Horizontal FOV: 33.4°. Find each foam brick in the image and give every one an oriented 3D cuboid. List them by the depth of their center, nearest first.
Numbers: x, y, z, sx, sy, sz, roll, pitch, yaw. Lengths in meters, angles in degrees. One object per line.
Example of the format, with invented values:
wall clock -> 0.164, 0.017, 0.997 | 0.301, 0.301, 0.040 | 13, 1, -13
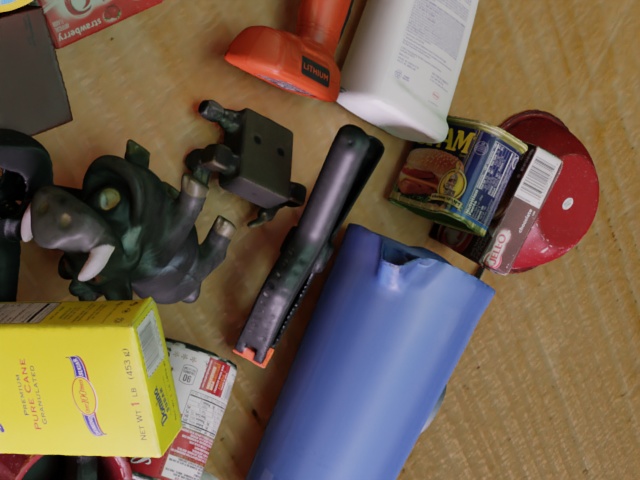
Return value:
foam brick -> -0.199, -0.106, 0.678 | 0.052, 0.051, 0.078 | -25, 115, -33

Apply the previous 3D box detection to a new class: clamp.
clamp -> -0.199, -0.009, 0.675 | 0.120, 0.039, 0.171 | -59, 157, -13
clamp -> -0.006, 0.001, 0.840 | 0.210, 0.036, 0.164 | -63, 173, 13

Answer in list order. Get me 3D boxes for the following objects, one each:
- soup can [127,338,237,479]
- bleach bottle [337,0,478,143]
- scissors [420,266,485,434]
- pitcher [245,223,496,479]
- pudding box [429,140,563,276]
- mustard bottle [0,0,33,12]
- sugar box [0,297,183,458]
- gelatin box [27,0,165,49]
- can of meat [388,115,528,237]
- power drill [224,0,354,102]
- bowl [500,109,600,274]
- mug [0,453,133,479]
soup can -> -0.108, 0.131, 0.787 | 0.068, 0.069, 0.102 | 32, 70, -39
bleach bottle -> 0.096, -0.214, 0.880 | 0.102, 0.068, 0.251 | 25, 83, -40
scissors -> 0.114, 0.101, 0.960 | 0.016, 0.096, 0.201 | 34, 80, -9
pitcher -> 0.039, 0.120, 0.883 | 0.149, 0.145, 0.243 | 27, 88, -27
pudding box -> 0.153, -0.035, 0.937 | 0.039, 0.090, 0.113 | 26, 93, -29
mustard bottle -> -0.201, -0.175, 0.612 | 0.191, 0.058, 0.096 | -34, 134, -33
sugar box -> -0.181, 0.086, 0.667 | 0.048, 0.176, 0.093 | -60, 143, -65
gelatin box -> -0.155, -0.178, 0.709 | 0.089, 0.030, 0.073 | -31, 118, -28
can of meat -> 0.114, -0.056, 0.907 | 0.057, 0.102, 0.084 | 26, 87, -36
power drill -> -0.005, -0.205, 0.776 | 0.184, 0.057, 0.188 | 17, 93, -60
bowl -> 0.217, -0.041, 1.022 | 0.161, 0.055, 0.162 | -10, 107, -36
mug -> -0.195, 0.174, 0.729 | 0.117, 0.082, 0.093 | -52, 127, -17
